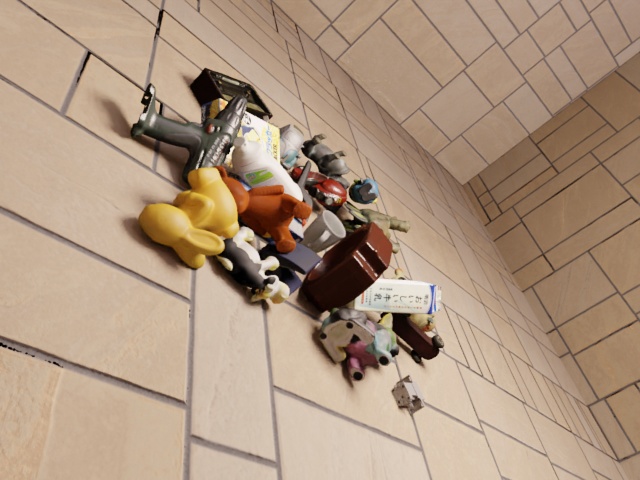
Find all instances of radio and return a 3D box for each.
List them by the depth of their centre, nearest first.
[{"bbox_3d":[-0.243,-0.385,1.486,0.131,0.073,0.229,58,23,15],"label":"radio"}]

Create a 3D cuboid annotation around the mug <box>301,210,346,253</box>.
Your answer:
[{"bbox_3d":[-0.003,-0.004,1.315,0.080,0.107,0.109,44,27,-14],"label":"mug"}]

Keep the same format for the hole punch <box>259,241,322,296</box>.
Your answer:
[{"bbox_3d":[-0.069,0.046,1.149,0.116,0.092,0.142,48,26,2],"label":"hole punch"}]

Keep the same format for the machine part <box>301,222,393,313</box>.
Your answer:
[{"bbox_3d":[0.065,0.062,1.218,0.087,0.201,0.201,50,23,-8],"label":"machine part"}]

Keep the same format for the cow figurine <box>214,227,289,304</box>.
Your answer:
[{"bbox_3d":[-0.131,0.061,1.033,0.167,0.068,0.098,49,28,5],"label":"cow figurine"}]

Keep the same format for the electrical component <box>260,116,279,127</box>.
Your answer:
[{"bbox_3d":[-0.165,-0.313,1.500,0.078,0.102,0.045,-24,89,-27],"label":"electrical component"}]

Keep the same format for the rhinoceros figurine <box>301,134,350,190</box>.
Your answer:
[{"bbox_3d":[0.022,-0.226,1.598,0.190,0.112,0.073,46,28,-6],"label":"rhinoceros figurine"}]

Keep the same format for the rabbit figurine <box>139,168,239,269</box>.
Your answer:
[{"bbox_3d":[-0.238,-0.030,0.958,0.173,0.122,0.162,-19,81,-51],"label":"rabbit figurine"}]

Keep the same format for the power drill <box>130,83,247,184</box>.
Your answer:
[{"bbox_3d":[-0.271,-0.239,1.111,0.207,0.086,0.232,26,72,-32],"label":"power drill"}]

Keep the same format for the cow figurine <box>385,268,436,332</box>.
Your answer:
[{"bbox_3d":[0.266,0.186,1.551,0.195,0.085,0.127,50,17,-9],"label":"cow figurine"}]

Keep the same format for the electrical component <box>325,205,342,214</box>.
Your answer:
[{"bbox_3d":[0.041,-0.136,1.651,0.075,0.047,0.119,36,24,-9],"label":"electrical component"}]

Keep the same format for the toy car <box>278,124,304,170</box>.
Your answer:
[{"bbox_3d":[-0.093,-0.286,1.578,0.109,0.103,0.162,43,26,-20],"label":"toy car"}]

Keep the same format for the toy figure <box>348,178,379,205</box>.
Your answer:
[{"bbox_3d":[0.129,-0.146,1.606,0.180,0.089,0.082,-68,160,-81],"label":"toy figure"}]

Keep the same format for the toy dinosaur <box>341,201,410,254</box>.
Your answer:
[{"bbox_3d":[0.150,-0.036,1.553,0.199,0.105,0.471,18,6,-7],"label":"toy dinosaur"}]

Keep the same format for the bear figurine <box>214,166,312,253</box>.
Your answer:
[{"bbox_3d":[-0.136,-0.066,1.084,0.195,0.120,0.132,17,18,-35],"label":"bear figurine"}]

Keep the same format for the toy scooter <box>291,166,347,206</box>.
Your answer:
[{"bbox_3d":[-0.016,-0.147,1.515,0.184,0.075,0.135,31,26,13],"label":"toy scooter"}]

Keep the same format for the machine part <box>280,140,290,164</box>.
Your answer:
[{"bbox_3d":[-0.176,-0.273,1.432,0.243,0.079,0.079,33,29,-41],"label":"machine part"}]

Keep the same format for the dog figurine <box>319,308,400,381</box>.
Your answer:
[{"bbox_3d":[0.099,0.207,1.196,0.191,0.108,0.219,48,19,0],"label":"dog figurine"}]

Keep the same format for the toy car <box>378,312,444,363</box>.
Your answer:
[{"bbox_3d":[0.238,0.242,1.411,0.202,0.089,0.053,42,25,-16],"label":"toy car"}]

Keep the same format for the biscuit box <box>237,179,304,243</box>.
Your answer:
[{"bbox_3d":[-0.129,-0.051,1.211,0.202,0.063,0.059,35,28,-31],"label":"biscuit box"}]
